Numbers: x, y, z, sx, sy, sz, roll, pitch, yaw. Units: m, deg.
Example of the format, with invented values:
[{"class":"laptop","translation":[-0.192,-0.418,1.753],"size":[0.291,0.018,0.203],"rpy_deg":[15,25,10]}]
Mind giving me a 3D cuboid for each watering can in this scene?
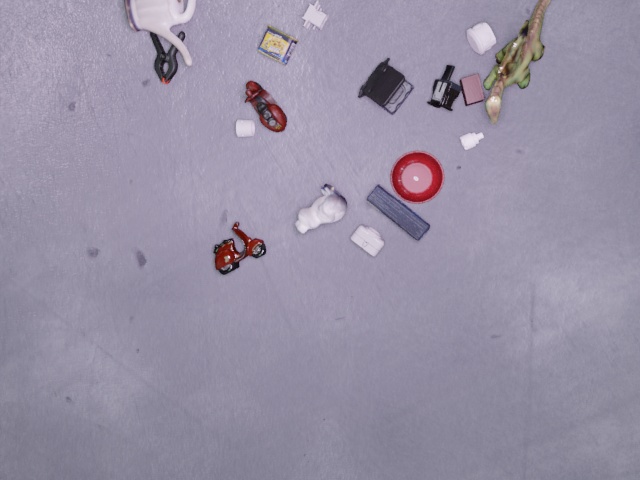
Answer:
[{"class":"watering can","translation":[-0.487,-0.688,1.578],"size":[0.224,0.103,0.350],"rpy_deg":[-5,82,11]}]

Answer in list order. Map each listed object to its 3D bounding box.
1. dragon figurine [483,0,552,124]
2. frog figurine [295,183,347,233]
[{"class":"dragon figurine","translation":[0.530,-0.501,1.351],"size":[0.122,0.244,0.406],"rpy_deg":[24,103,11]},{"class":"frog figurine","translation":[0.005,-0.078,1.550],"size":[0.121,0.138,0.160],"rpy_deg":[34,84,-24]}]
